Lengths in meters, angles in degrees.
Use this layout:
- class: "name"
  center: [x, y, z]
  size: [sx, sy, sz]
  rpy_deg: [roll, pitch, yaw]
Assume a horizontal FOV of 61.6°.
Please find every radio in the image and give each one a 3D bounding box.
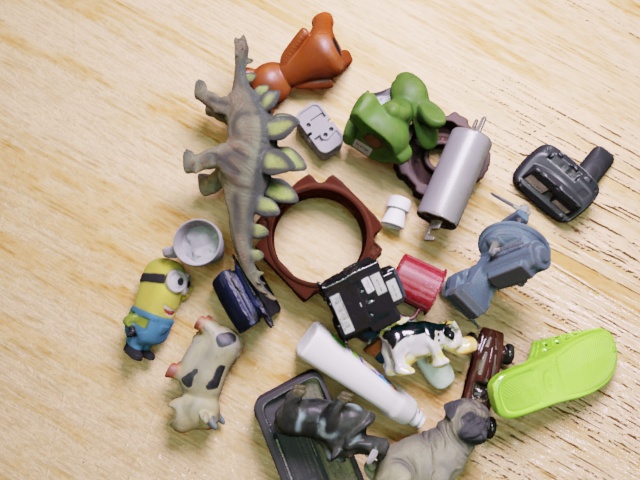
- class: "radio"
  center: [-0.019, 0.353, 0.929]
  size: [0.131, 0.073, 0.229]
  rpy_deg: [-22, 81, -6]

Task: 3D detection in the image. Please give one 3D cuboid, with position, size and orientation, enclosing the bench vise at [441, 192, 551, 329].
- class: "bench vise"
  center: [0.319, 0.027, 0.956]
  size: [0.129, 0.223, 0.240]
  rpy_deg: [36, 52, -1]

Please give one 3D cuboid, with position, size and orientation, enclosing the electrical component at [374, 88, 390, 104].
- class: "electrical component"
  center: [0.148, -0.257, 1.036]
  size: [0.119, 0.048, 0.075]
  rpy_deg: [-12, 83, -4]

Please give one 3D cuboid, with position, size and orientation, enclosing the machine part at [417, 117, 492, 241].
- class: "machine part"
  center: [0.237, -0.108, 0.948]
  size: [0.079, 0.079, 0.243]
  rpy_deg: [24, 84, 2]

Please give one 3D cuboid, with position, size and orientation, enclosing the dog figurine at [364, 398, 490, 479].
- class: "dog figurine"
  center: [0.181, 0.341, 0.905]
  size: [0.172, 0.121, 0.190]
  rpy_deg: [18, 87, -5]

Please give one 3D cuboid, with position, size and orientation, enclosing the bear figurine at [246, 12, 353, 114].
- class: "bear figurine"
  center: [-0.047, -0.324, 1.022]
  size: [0.196, 0.132, 0.120]
  rpy_deg: [-22, 120, 24]

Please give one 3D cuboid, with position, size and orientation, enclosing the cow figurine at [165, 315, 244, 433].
- class: "cow figurine"
  center: [-0.200, 0.243, 0.939]
  size: [0.127, 0.085, 0.195]
  rpy_deg: [27, 81, 9]

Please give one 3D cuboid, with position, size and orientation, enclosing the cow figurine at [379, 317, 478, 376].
- class: "cow figurine"
  center: [0.187, 0.173, 0.931]
  size: [0.167, 0.068, 0.098]
  rpy_deg: [-12, 81, -15]

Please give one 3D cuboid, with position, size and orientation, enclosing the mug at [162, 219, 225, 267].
- class: "mug"
  center: [-0.218, 0.015, 0.957]
  size: [0.110, 0.107, 0.081]
  rpy_deg: [-21, 82, 0]

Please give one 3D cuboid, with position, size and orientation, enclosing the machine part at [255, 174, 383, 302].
- class: "machine part"
  center: [-0.002, -0.003, 0.977]
  size: [0.201, 0.087, 0.201]
  rpy_deg: [-43, 85, -5]

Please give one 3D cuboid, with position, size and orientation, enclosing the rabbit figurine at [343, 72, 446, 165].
- class: "rabbit figurine"
  center: [0.145, -0.227, 0.952]
  size: [0.159, 0.121, 0.170]
  rpy_deg: [31, 70, 11]

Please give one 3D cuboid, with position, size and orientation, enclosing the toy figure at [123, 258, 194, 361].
- class: "toy figure"
  center: [-0.296, 0.119, 0.953]
  size: [0.089, 0.082, 0.180]
  rpy_deg: [24, 84, 0]

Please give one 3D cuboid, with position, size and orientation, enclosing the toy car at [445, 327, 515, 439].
- class: "toy car"
  center: [0.289, 0.258, 0.965]
  size: [0.089, 0.053, 0.202]
  rpy_deg: [18, 83, 4]

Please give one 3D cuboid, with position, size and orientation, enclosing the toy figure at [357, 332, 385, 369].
- class: "toy figure"
  center: [0.094, 0.167, 0.969]
  size: [0.064, 0.058, 0.154]
  rpy_deg: [-36, 89, 0]

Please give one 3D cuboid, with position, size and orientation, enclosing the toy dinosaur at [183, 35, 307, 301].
- class: "toy dinosaur"
  center: [-0.129, -0.133, 0.928]
  size: [0.199, 0.105, 0.471]
  rpy_deg: [-1, 82, 13]

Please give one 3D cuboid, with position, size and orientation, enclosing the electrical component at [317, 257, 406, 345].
- class: "electrical component"
  center: [0.075, 0.097, 0.905]
  size: [0.134, 0.058, 0.114]
  rpy_deg: [-23, 102, -8]

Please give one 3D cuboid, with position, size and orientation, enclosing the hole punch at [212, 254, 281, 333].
- class: "hole punch"
  center: [-0.139, 0.103, 0.947]
  size: [0.092, 0.115, 0.142]
  rpy_deg: [-28, 83, 3]

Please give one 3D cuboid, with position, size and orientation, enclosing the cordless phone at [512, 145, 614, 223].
- class: "cordless phone"
  center: [0.475, -0.138, 1.024]
  size: [0.146, 0.088, 0.184]
  rpy_deg: [43, 71, 5]

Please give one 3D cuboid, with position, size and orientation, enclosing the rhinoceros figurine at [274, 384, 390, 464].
- class: "rhinoceros figurine"
  center: [0.021, 0.300, 0.866]
  size: [0.190, 0.073, 0.112]
  rpy_deg: [17, 80, 1]

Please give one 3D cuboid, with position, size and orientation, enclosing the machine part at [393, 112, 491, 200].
- class: "machine part"
  center: [0.227, -0.155, 1.021]
  size: [0.179, 0.056, 0.179]
  rpy_deg: [0, 82, 0]
